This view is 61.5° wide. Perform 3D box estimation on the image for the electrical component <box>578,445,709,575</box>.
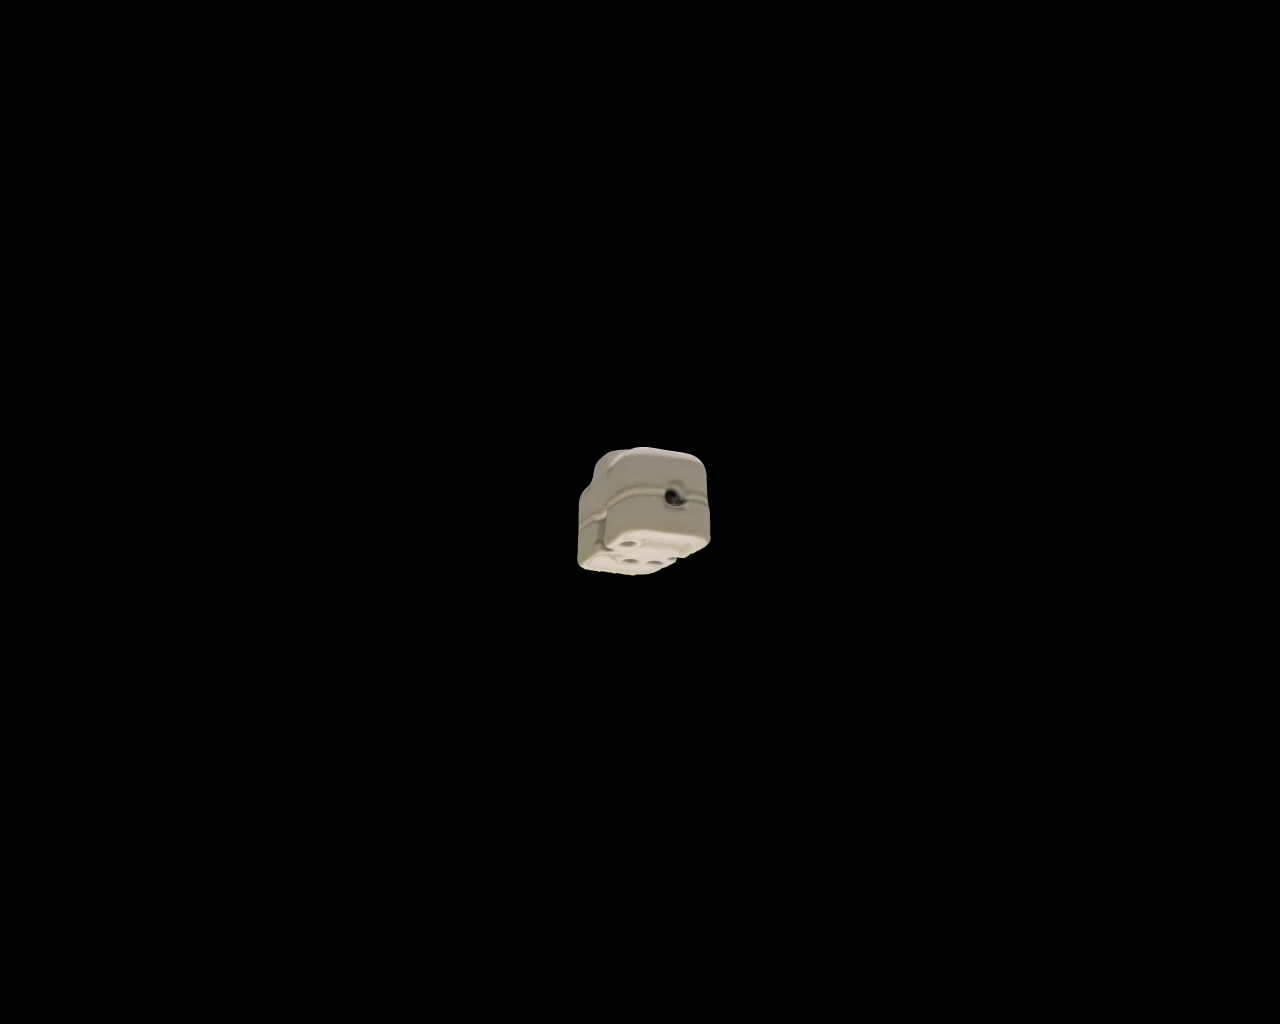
[{"bbox_3d":[0.001,-0.003,0.650,0.054,0.059,0.095,8,-20,-22],"label":"electrical component"}]
